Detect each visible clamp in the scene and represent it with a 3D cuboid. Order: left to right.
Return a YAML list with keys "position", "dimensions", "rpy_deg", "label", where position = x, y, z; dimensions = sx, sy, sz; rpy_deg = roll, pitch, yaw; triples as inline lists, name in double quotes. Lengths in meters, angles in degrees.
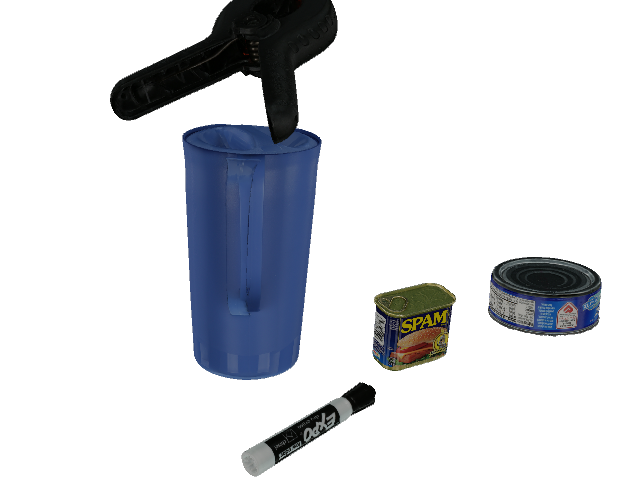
- position: [-0.033, -0.114, 0.650]
  dimensions: [0.120, 0.039, 0.171]
  rpy_deg: [23, 52, 26]
  label: "clamp"

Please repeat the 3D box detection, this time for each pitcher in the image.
- position: [-0.072, 0.013, 1.047]
  dimensions: [0.148, 0.243, 0.145]
  rpy_deg: [-14, 24, -41]
  label: "pitcher"

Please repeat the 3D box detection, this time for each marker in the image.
- position: [-0.005, 0.132, 0.761]
  dimensions: [0.120, 0.020, 0.020]
  rpy_deg: [-25, 16, -37]
  label: "marker"

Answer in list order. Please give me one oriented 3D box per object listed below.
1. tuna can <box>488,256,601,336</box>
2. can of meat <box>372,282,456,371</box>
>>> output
- position: [0.175, 0.042, 0.831]
  dimensions: [0.086, 0.034, 0.086]
  rpy_deg: [0, 19, 0]
  label: "tuna can"
- position: [0.115, 0.109, 1.341]
  dimensions: [0.101, 0.084, 0.058]
  rpy_deg: [-11, 30, -27]
  label: "can of meat"
